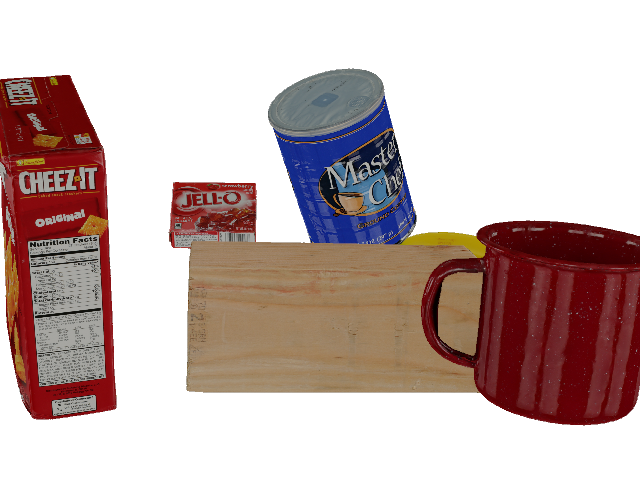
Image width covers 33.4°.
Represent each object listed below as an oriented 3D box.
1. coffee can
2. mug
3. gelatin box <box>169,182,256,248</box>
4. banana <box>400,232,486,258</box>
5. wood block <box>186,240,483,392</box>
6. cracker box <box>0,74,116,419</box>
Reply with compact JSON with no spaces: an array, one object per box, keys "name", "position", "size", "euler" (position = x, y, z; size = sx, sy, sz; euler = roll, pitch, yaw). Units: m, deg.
[{"name":"coffee can","position":[0.021,-0.067,0.950],"size":[0.103,0.140,0.103],"euler":[-12,34,8]},{"name":"mug","position":[0.108,0.039,0.528],"size":[0.117,0.081,0.093],"euler":[4,13,-2]},{"name":"gelatin box","position":[-0.111,-0.027,1.113],"size":[0.089,0.073,0.030],"euler":[1,-43,-4]},{"name":"banana","position":[0.165,0.023,1.146],"size":[0.198,0.037,0.069],"euler":[10,37,29]},{"name":"wood block","position":[0.009,0.054,0.761],"size":[0.206,0.090,0.091],"euler":[1,11,-6]},{"name":"cracker box","position":[-0.205,0.002,0.808],"size":[0.072,0.214,0.164],"euler":[-7,28,-19]}]
